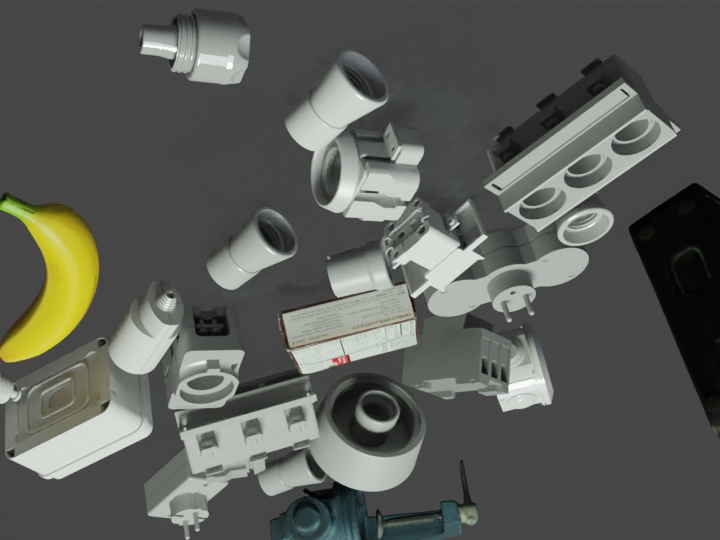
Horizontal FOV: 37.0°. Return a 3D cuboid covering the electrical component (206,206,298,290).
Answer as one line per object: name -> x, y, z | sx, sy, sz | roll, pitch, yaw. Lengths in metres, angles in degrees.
electrical component -> -0.084, -0.014, 0.810 | 0.065, 0.044, 0.044 | -34, 141, 32

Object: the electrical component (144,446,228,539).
electrical component -> -0.174, 0.232, 1.085 | 0.047, 0.075, 0.083 | 17, 134, -38

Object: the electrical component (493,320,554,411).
electrical component -> 0.149, 0.091, 1.010 | 0.051, 0.080, 0.080 | -15, 145, 8

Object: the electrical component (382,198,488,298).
electrical component -> 0.056, -0.021, 0.846 | 0.064, 0.042, 0.081 | 26, 123, -38

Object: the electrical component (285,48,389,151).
electrical component -> -0.018, -0.108, 0.704 | 0.044, 0.044, 0.065 | 18, 138, -38

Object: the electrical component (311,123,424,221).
electrical component -> 0.002, -0.068, 0.752 | 0.057, 0.058, 0.078 | 2, 141, -27

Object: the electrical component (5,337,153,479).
electrical component -> -0.235, 0.117, 0.902 | 0.113, 0.078, 0.057 | -27, 141, 16

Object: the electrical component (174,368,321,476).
electrical component -> -0.101, 0.137, 0.969 | 0.121, 0.063, 0.079 | -15, -173, -11

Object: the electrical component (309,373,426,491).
electrical component -> 0.010, 0.146, 1.012 | 0.108, 0.108, 0.060 | 0, 136, -21

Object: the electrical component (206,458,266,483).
electrical component -> -0.122, 0.170, 1.035 | 0.057, 0.058, 0.078 | -7, 144, -7

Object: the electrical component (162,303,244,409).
electrical component -> -0.132, 0.077, 0.903 | 0.050, 0.055, 0.089 | 1, 142, -22

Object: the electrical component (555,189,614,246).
electrical component -> 0.167, -0.053, 0.836 | 0.045, 0.055, 0.045 | -10, 145, -7

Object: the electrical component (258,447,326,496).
electrical component -> -0.074, 0.210, 1.124 | 0.065, 0.044, 0.044 | -24, 144, 21

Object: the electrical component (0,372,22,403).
electrical component -> -0.309, 0.090, 0.868 | 0.040, 0.040, 0.078 | -33, 141, 24

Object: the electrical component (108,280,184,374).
electrical component -> -0.166, 0.043, 0.854 | 0.043, 0.043, 0.081 | 10, 138, -31

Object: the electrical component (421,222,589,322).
electrical component -> 0.123, 0.010, 0.891 | 0.138, 0.073, 0.052 | -17, 145, 3

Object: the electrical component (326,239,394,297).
electrical component -> 0.000, 0.000, 0.862 | 0.046, 0.040, 0.040 | -15, 145, 8

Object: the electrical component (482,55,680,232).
electrical component -> 0.154, -0.091, 0.771 | 0.121, 0.063, 0.079 | -37, 140, 28

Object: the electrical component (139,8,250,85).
electrical component -> -0.099, -0.133, 0.636 | 0.062, 0.043, 0.043 | 2, 141, -21
